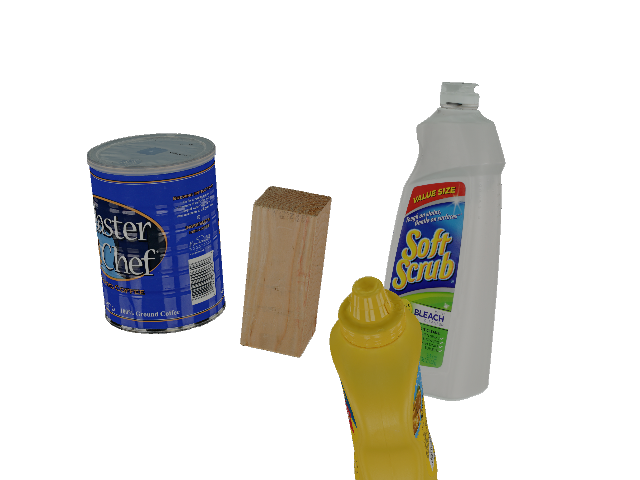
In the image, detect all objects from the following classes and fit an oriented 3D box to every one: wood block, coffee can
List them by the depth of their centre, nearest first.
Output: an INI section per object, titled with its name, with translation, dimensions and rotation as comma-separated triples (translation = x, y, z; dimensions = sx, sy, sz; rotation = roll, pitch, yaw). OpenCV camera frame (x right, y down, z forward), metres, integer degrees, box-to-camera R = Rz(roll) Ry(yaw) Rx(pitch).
[coffee can]
translation = -0.133, -0.008, 0.878
dimensions = 0.103, 0.140, 0.103
rotation = -2, 20, 1
[wood block]
translation = -0.048, 0.041, 1.459
dimensions = 0.090, 0.206, 0.090
rotation = 11, 22, 10

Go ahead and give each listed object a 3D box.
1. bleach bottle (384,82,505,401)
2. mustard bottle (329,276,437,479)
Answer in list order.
[bleach bottle]
translation = 0.098, -0.003, 0.871
dimensions = 0.103, 0.251, 0.067
rotation = 13, 15, 42
[mustard bottle]
translation = 0.041, 0.098, 0.692
dimensions = 0.058, 0.191, 0.096
rotation = -4, 42, 7
